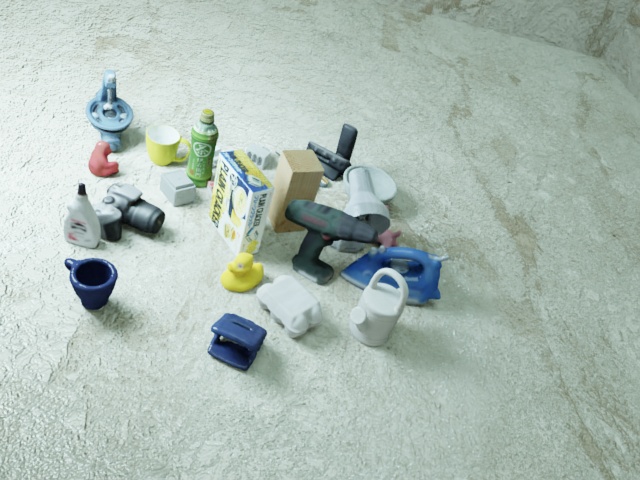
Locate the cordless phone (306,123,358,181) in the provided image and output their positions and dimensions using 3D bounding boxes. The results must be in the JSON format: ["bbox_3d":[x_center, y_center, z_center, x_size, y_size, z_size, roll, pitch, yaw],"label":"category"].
[{"bbox_3d":[0.040,-0.288,1.726,0.147,0.185,0.094,27,41,9],"label":"cordless phone"}]

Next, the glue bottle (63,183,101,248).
[{"bbox_3d":[-0.525,-0.058,1.262,0.078,0.173,0.037,13,41,-7],"label":"glue bottle"}]

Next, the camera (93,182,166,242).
[{"bbox_3d":[-0.447,-0.065,1.355,0.136,0.101,0.143,24,41,5],"label":"camera"}]

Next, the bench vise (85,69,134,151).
[{"bbox_3d":[-0.585,-0.380,1.552,0.122,0.220,0.207,-20,54,-37],"label":"bench vise"}]

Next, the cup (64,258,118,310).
[{"bbox_3d":[-0.476,0.092,1.177,0.117,0.095,0.092,27,41,8],"label":"cup"}]

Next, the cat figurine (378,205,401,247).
[{"bbox_3d":[0.167,-0.038,1.556,0.127,0.118,0.067,40,45,22],"label":"cat figurine"}]

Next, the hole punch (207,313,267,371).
[{"bbox_3d":[-0.170,0.196,1.188,0.108,0.091,0.101,23,41,4],"label":"hole punch"}]

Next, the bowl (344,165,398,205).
[{"bbox_3d":[0.141,-0.146,1.696,0.167,0.075,0.167,11,42,-10],"label":"bowl"}]

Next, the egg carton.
[{"bbox_3d":[-0.068,0.148,1.298,0.150,0.069,0.107,41,45,23],"label":"egg carton"}]

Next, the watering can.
[{"bbox_3d":[0.136,0.148,1.284,0.101,0.194,0.173,27,41,9],"label":"watering can"}]

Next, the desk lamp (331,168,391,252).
[{"bbox_3d":[0.092,-0.066,1.484,0.118,0.213,0.203,4,43,-17],"label":"desk lamp"}]

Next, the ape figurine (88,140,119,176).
[{"bbox_3d":[-0.561,-0.215,1.480,0.076,0.092,0.077,-19,54,-36],"label":"ape figurine"}]

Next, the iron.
[{"bbox_3d":[0.191,0.067,1.434,0.258,0.141,0.118,11,42,-10],"label":"iron"}]

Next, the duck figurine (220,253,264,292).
[{"bbox_3d":[-0.176,0.066,1.332,0.105,0.086,0.077,-13,50,-32],"label":"duck figurine"}]

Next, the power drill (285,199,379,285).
[{"bbox_3d":[0.013,0.005,1.379,0.229,0.208,0.076,28,42,10],"label":"power drill"}]
